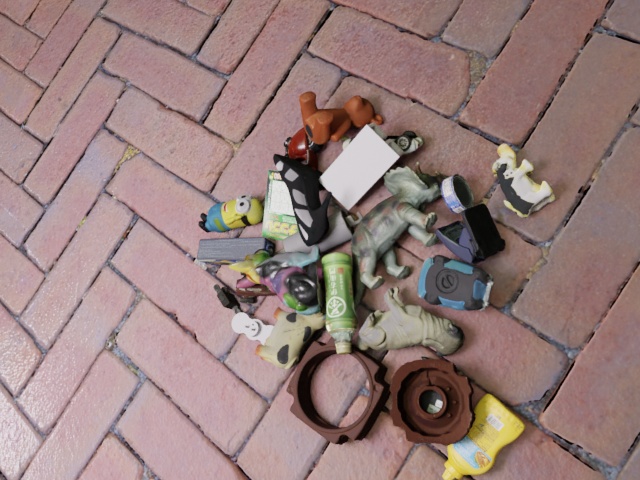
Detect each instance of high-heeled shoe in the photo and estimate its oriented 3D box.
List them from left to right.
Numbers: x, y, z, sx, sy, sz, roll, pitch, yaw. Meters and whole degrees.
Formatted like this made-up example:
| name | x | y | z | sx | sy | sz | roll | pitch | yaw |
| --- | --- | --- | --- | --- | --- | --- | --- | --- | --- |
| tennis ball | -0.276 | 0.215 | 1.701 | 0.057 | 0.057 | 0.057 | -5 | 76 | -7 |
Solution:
| name | x | y | z | sx | sy | sz | roll | pitch | yaw |
| --- | --- | --- | --- | --- | --- | --- | --- | --- | --- |
| high-heeled shoe | -0.057 | -0.100 | 1.303 | 0.249 | 0.086 | 0.145 | 42 | 117 | 37 |

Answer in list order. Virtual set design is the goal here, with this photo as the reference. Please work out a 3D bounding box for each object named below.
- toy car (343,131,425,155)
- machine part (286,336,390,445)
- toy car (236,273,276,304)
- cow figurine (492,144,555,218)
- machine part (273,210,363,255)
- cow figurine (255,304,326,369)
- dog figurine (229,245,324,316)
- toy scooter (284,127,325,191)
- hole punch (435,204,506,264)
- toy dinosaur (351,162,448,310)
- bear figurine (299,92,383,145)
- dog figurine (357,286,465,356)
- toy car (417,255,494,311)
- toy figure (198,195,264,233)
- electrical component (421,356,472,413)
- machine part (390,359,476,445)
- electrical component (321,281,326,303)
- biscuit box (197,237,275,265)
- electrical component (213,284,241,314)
| name | x | y | z | sx | sy | sz | roll | pitch | yaw |
| --- | --- | --- | --- | --- | --- | --- | --- | --- | --- |
| toy car | 0.156 | -0.235 | 1.324 | 0.202 | 0.073 | 0.056 | 3 | 111 | 22 |
| machine part | 0.041 | 0.333 | 1.202 | 0.201 | 0.087 | 0.201 | 29 | 86 | 27 |
| toy car | -0.126 | 0.114 | 1.350 | 0.202 | 0.053 | 0.089 | -3 | 80 | 20 |
| cow figurine | 0.432 | -0.131 | 1.193 | 0.098 | 0.068 | 0.167 | -39 | 64 | 14 |
| machine part | -0.003 | -0.004 | 1.323 | 0.243 | 0.079 | 0.079 | -26 | 67 | 12 |
| cow figurine | -0.051 | 0.209 | 1.252 | 0.127 | 0.085 | 0.195 | 22 | 67 | 16 |
| dog figurine | -0.102 | 0.093 | 1.243 | 0.219 | 0.108 | 0.192 | -6 | 45 | 10 |
| toy scooter | -0.057 | -0.204 | 1.406 | 0.135 | 0.075 | 0.184 | -10 | 76 | 21 |
| hole punch | 0.326 | -0.005 | 1.168 | 0.092 | 0.142 | 0.116 | -31 | 80 | 40 |
| toy dinosaur | 0.150 | -0.016 | 1.249 | 0.405 | 0.131 | 0.192 | -46 | 52 | 9 |
| bear figurine | 0.057 | -0.316 | 1.336 | 0.196 | 0.131 | 0.120 | -25 | 62 | -13 |
| dog figurine | 0.195 | 0.213 | 1.167 | 0.191 | 0.121 | 0.172 | 38 | 109 | 15 |
| toy car | 0.300 | 0.095 | 1.155 | 0.162 | 0.103 | 0.109 | 10 | 90 | 34 |
| toy figure | -0.234 | -0.066 | 1.432 | 0.180 | 0.089 | 0.082 | -19 | 67 | 25 |
| electrical component | 0.243 | 0.329 | 1.138 | 0.115 | 0.058 | 0.134 | 24 | 85 | 28 |
| machine part | 0.226 | 0.325 | 1.084 | 0.180 | 0.056 | 0.179 | -7 | 72 | 21 |
| electrical component | 0.037 | 0.096 | 1.287 | 0.045 | 0.078 | 0.102 | 9 | 69 | -18 |
| biscuit box | -0.220 | 0.031 | 1.408 | 0.203 | 0.059 | 0.063 | -1 | 74 | 22 |
| electrical component | -0.236 | 0.155 | 1.376 | 0.021 | 0.063 | 0.094 | -40 | 65 | 6 |
